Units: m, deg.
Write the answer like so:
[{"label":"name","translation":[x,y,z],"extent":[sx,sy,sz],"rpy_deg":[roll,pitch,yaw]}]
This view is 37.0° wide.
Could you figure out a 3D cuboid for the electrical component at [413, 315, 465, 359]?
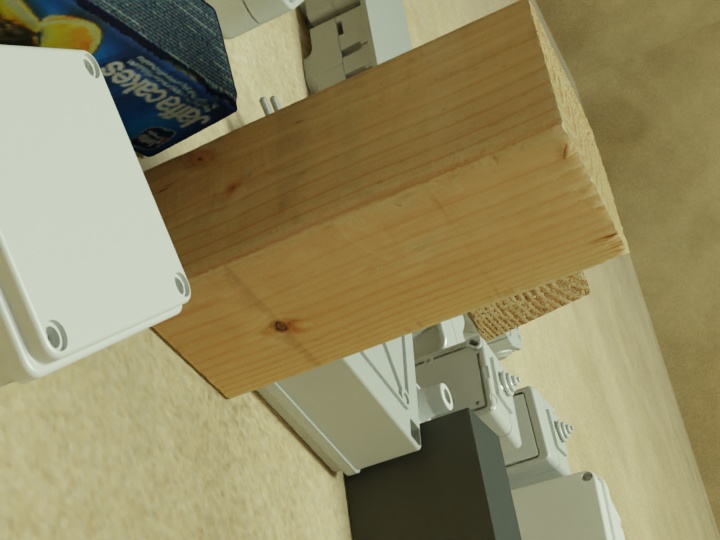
[{"label":"electrical component","translation":[0.040,0.032,0.781],"extent":[0.059,0.054,0.095],"rpy_deg":[34,39,-61]}]

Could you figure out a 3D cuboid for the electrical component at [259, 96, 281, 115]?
[{"label":"electrical component","translation":[-0.043,-0.073,0.663],"extent":[0.073,0.052,0.138],"rpy_deg":[67,18,-4]}]

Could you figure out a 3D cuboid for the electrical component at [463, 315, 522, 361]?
[{"label":"electrical component","translation":[0.108,0.046,0.967],"extent":[0.080,0.051,0.080],"rpy_deg":[55,23,-36]}]

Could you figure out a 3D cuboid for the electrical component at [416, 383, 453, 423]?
[{"label":"electrical component","translation":[0.026,0.087,0.666],"extent":[0.048,0.062,0.048],"rpy_deg":[55,23,-37]}]

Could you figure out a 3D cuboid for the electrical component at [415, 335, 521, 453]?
[{"label":"electrical component","translation":[0.066,0.093,0.718],"extent":[0.061,0.096,0.061],"rpy_deg":[52,24,-42]}]

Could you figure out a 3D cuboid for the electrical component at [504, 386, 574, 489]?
[{"label":"electrical component","translation":[0.113,0.131,0.812],"extent":[0.061,0.096,0.061],"rpy_deg":[44,30,-52]}]

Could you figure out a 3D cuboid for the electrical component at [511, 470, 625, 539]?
[{"label":"electrical component","translation":[0.127,0.196,0.754],"extent":[0.078,0.113,0.057],"rpy_deg":[-90,156,-48]}]

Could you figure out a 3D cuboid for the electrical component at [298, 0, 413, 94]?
[{"label":"electrical component","translation":[0.000,-0.182,0.896],"extent":[0.105,0.060,0.186],"rpy_deg":[45,29,-51]}]

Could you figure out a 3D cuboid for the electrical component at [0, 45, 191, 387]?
[{"label":"electrical component","translation":[-0.121,-0.019,0.372],"extent":[0.108,0.056,0.109],"rpy_deg":[68,18,-3]}]

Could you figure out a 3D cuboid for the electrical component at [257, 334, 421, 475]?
[{"label":"electrical component","translation":[-0.014,0.041,0.613],"extent":[0.108,0.056,0.108],"rpy_deg":[54,23,-39]}]

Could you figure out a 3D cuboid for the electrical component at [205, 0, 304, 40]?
[{"label":"electrical component","translation":[-0.072,-0.187,0.695],"extent":[0.053,0.059,0.095],"rpy_deg":[63,19,-17]}]
